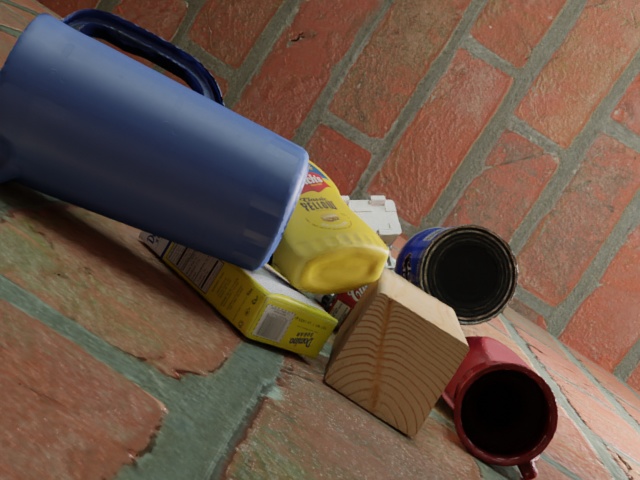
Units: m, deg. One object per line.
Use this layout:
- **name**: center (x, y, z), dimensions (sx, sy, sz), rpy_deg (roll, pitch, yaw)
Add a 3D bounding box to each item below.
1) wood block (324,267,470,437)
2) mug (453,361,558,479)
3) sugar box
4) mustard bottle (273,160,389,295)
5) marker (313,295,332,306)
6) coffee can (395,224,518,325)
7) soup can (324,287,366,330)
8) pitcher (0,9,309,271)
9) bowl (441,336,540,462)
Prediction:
- **wood block**: center (0.068, 0.093, 0.963), dimensions (0.090, 0.091, 0.206), rpy_deg (32, 6, 1)
- **mug**: center (0.172, 0.166, 0.988), dimensions (0.117, 0.093, 0.081), rpy_deg (64, 2, 1)
- **sugar box**: center (-0.074, 0.033, 0.923), dimensions (0.093, 0.048, 0.176), rpy_deg (26, 6, -47)
- **mustard bottle**: center (-0.023, -0.032, 0.967), dimensions (0.096, 0.058, 0.192), rpy_deg (-6, 41, -31)
- **marker**: center (0.037, 0.088, 1.186), dimensions (0.121, 0.020, 0.020), rpy_deg (37, 7, 36)
- **coffee can**: center (0.142, 0.036, 1.140), dimensions (0.103, 0.103, 0.140), rpy_deg (32, -4, -5)
- **soup can**: center (0.059, 0.082, 1.117), dimensions (0.102, 0.068, 0.068), rpy_deg (34, 6, 4)
- **pitcher**: center (-0.133, -0.078, 0.847), dimensions (0.242, 0.149, 0.145), rpy_deg (24, 11, -7)
- **bowl**: center (0.184, 0.151, 1.101), dimensions (0.162, 0.055, 0.162), rpy_deg (36, 18, -14)
